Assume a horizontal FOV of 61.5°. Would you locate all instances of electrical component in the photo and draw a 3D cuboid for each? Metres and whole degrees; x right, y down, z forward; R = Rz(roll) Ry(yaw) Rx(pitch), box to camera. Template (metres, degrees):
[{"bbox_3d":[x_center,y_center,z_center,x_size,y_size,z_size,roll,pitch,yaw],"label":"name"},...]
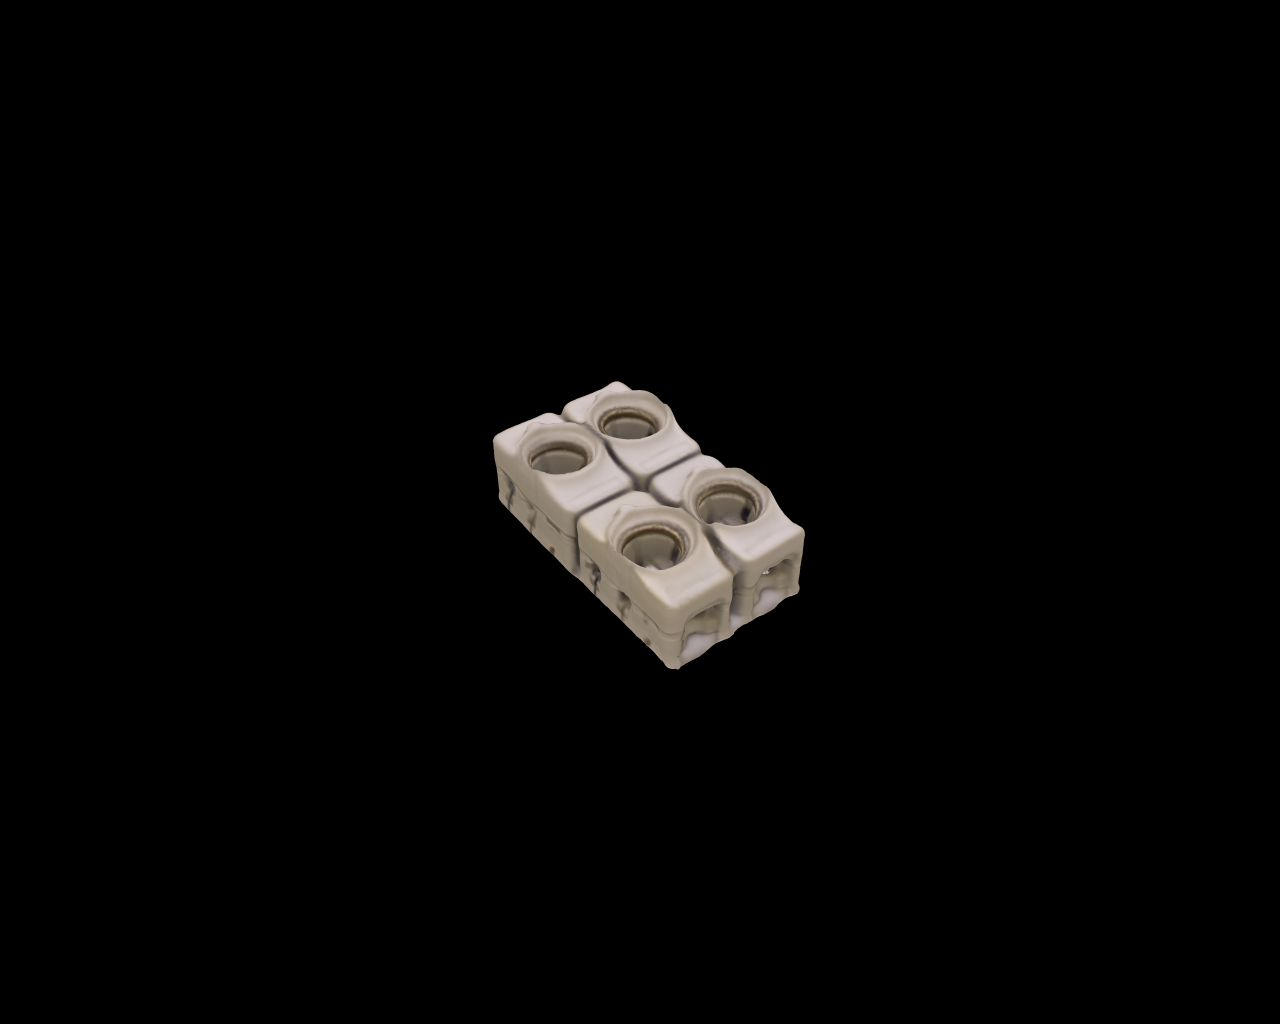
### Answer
[{"bbox_3d":[0.001,-0.003,0.650,0.105,0.060,0.186,-27,49,-26],"label":"electrical component"}]
